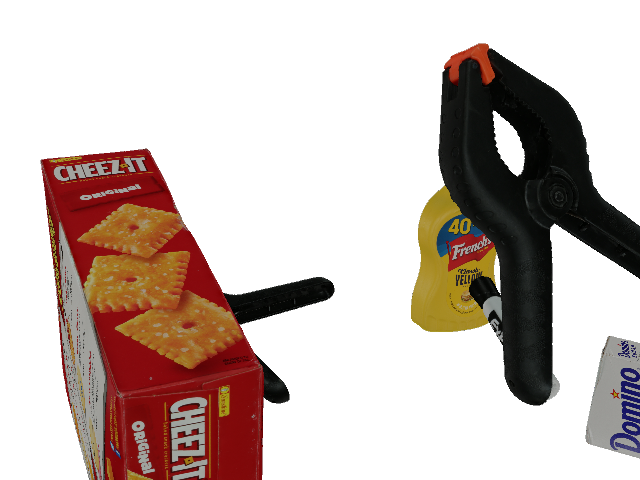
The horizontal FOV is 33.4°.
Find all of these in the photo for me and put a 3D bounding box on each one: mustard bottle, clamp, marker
[{"bbox_3d":[0.151,0.001,1.154,0.096,0.192,0.058,-6,21,-22],"label":"mustard bottle"},{"bbox_3d":[-0.101,0.085,1.015,0.210,0.036,0.164,4,37,9],"label":"clamp"},{"bbox_3d":[0.129,0.062,0.725,0.020,0.020,0.121,0,33,-16],"label":"marker"},{"bbox_3d":[0.102,-0.009,0.518,0.120,0.171,0.039,-42,10,-28],"label":"clamp"}]

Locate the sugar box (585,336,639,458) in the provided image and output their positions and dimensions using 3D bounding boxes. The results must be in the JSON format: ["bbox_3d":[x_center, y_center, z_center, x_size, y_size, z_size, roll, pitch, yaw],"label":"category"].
[{"bbox_3d":[0.319,0.149,0.897,0.176,0.093,0.048,12,24,18],"label":"sugar box"}]

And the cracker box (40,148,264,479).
[{"bbox_3d":[-0.092,0.071,0.563,0.072,0.164,0.214,-9,34,-18],"label":"cracker box"}]
